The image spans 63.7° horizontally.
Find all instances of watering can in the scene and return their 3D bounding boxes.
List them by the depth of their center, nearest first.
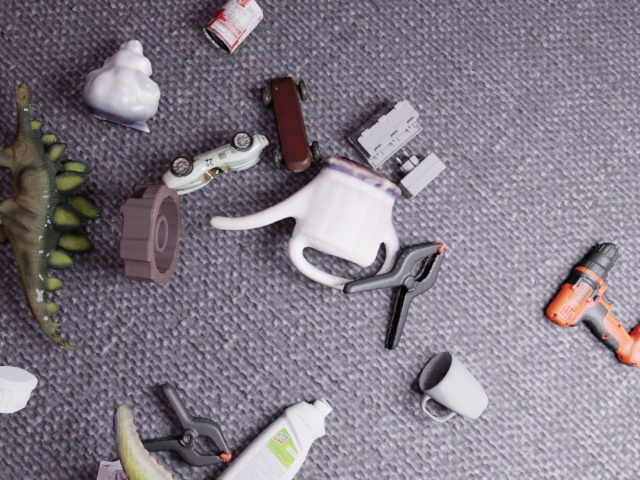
[{"bbox_3d":[0.003,-0.045,0.902,0.346,0.104,0.225,24,84,-18],"label":"watering can"}]

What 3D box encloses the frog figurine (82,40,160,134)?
[{"bbox_3d":[-0.352,-0.287,0.932,0.138,0.123,0.159,16,95,19],"label":"frog figurine"}]

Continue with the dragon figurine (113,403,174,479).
[{"bbox_3d":[-0.188,0.450,0.796,0.243,0.121,0.412,-4,84,-16],"label":"dragon figurine"}]
